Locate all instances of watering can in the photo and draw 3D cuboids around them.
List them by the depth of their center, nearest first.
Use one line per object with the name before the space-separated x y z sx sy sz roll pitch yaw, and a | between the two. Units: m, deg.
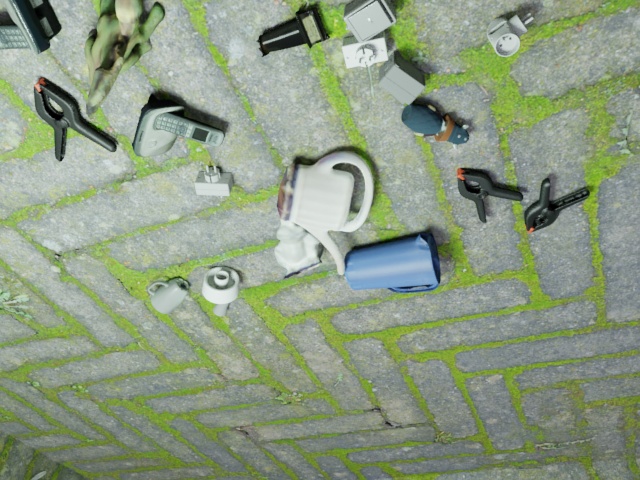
watering can | 0.004 -0.063 1.254 0.224 0.106 0.340 10 121 -4

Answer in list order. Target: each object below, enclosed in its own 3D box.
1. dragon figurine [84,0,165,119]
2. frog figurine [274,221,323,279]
dragon figurine | -0.405 -0.325 0.969 0.121 0.249 0.402 23 131 -22
frog figurine | -0.066 0.006 1.371 0.136 0.124 0.159 -21 93 35
